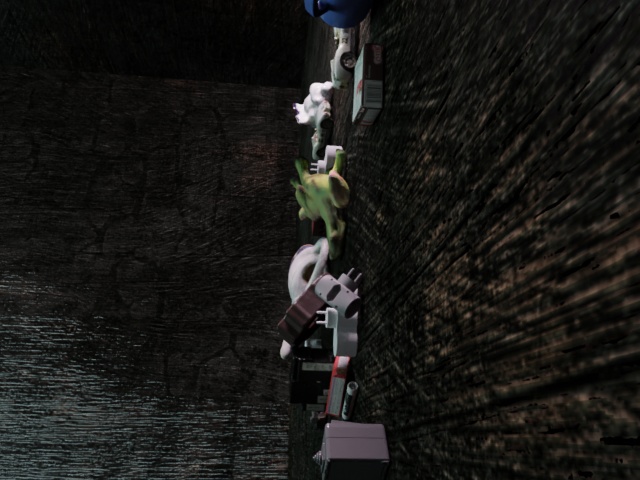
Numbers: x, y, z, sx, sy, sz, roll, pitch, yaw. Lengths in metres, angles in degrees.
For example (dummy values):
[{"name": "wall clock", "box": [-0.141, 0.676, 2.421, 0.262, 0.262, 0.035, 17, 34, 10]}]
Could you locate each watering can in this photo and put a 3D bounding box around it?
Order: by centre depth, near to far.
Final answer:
[{"name": "watering can", "box": [-0.050, 0.146, 1.468, 0.226, 0.104, 0.346, -126, 58, -79]}]

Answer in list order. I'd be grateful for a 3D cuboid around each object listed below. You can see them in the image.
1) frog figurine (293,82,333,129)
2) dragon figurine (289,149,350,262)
[{"name": "frog figurine", "box": [-0.001, -0.435, 1.637, 0.157, 0.121, 0.141, -39, 24, 30]}, {"name": "dragon figurine", "box": [0.004, -0.062, 1.234, 0.402, 0.122, 0.248, 107, 157, -61]}]
